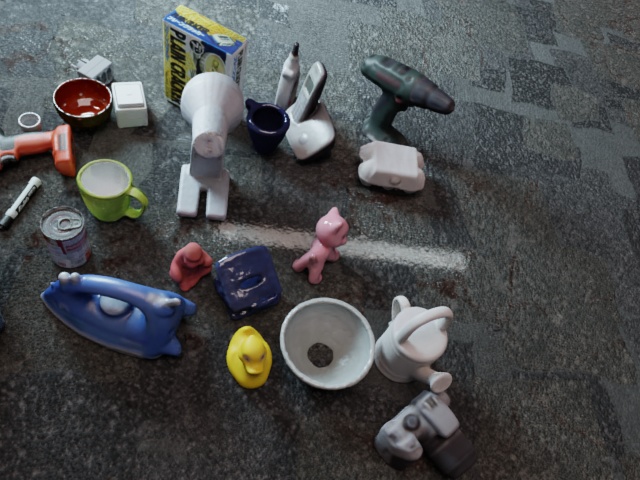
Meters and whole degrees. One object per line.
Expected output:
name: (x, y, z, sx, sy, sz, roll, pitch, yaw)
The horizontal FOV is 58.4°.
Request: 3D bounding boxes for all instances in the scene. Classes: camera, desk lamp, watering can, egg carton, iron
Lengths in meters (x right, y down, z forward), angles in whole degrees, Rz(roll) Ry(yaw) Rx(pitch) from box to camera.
camera: (0.185, 0.329, 0.941, 0.143, 0.101, 0.136, -32, 70, -29)
desk lamp: (-0.210, -0.179, 1.092, 0.118, 0.213, 0.203, 4, 58, -11)
watering can: (0.171, 0.173, 0.979, 0.101, 0.194, 0.172, -32, 71, -29)
egg carton: (0.157, -0.158, 1.259, 0.150, 0.069, 0.107, 8, 57, -9)
iron: (-0.337, 0.099, 0.928, 0.258, 0.141, 0.118, 16, 56, -4)

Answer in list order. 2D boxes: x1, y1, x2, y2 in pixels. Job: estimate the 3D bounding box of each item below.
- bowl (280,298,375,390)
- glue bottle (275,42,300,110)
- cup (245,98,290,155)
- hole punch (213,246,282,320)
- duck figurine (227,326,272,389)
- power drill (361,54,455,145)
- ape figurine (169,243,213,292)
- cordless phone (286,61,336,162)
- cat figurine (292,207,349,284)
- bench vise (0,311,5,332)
bowl: (0.009, 0.190, 0.999, 0.167, 0.074, 0.167, 7, 57, -10)
glue bottle: (-0.066, -0.366, 1.270, 0.037, 0.173, 0.078, 20, 56, -1)
cup: (-0.124, -0.237, 1.222, 0.092, 0.095, 0.117, -35, 72, -30)
hole punch: (-0.126, 0.076, 1.027, 0.109, 0.091, 0.101, -21, 65, -25)
duck figurine: (-0.115, 0.188, 0.962, 0.078, 0.086, 0.104, -4, 60, -17)
power drill: (0.175, -0.295, 1.265, 0.229, 0.208, 0.076, 43, 58, 14)
ape figurine: (-0.230, 0.038, 1.024, 0.078, 0.092, 0.076, -4, 59, -16)
cordless phone: (-0.013, -0.271, 1.217, 0.094, 0.185, 0.147, -13, 62, -21)
cat figurine: (0.010, 0.004, 1.090, 0.067, 0.117, 0.128, 32, 57, 7)
bench vise: (-0.539, 0.042, 0.866, 0.122, 0.219, 0.207, -36, 72, -30)
